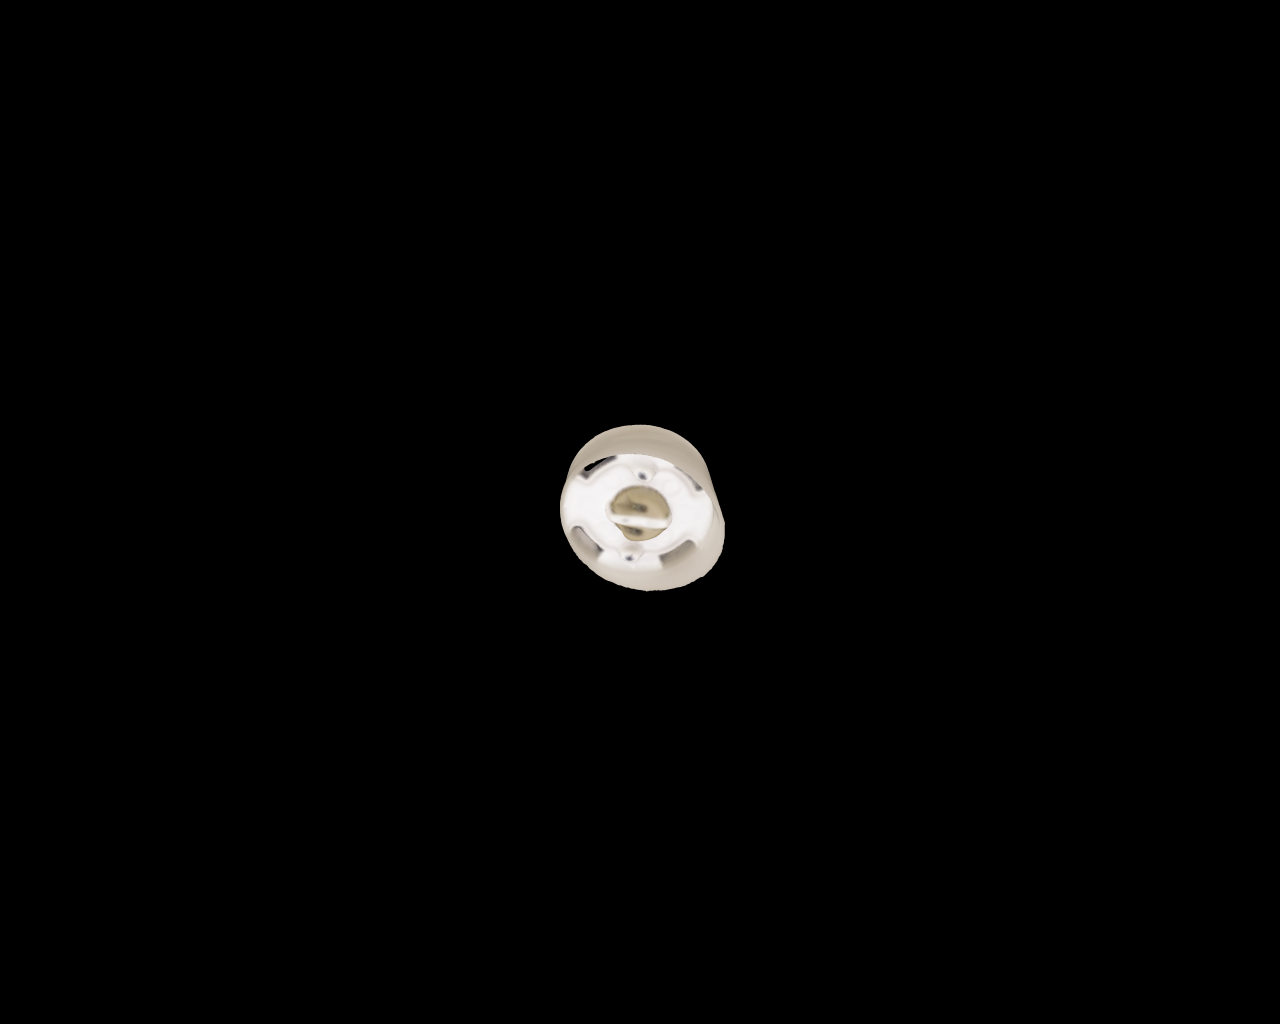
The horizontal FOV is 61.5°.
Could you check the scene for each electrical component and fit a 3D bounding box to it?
[{"bbox_3d":[0.001,-0.003,0.650,0.099,0.099,0.064,0,34,0],"label":"electrical component"}]
